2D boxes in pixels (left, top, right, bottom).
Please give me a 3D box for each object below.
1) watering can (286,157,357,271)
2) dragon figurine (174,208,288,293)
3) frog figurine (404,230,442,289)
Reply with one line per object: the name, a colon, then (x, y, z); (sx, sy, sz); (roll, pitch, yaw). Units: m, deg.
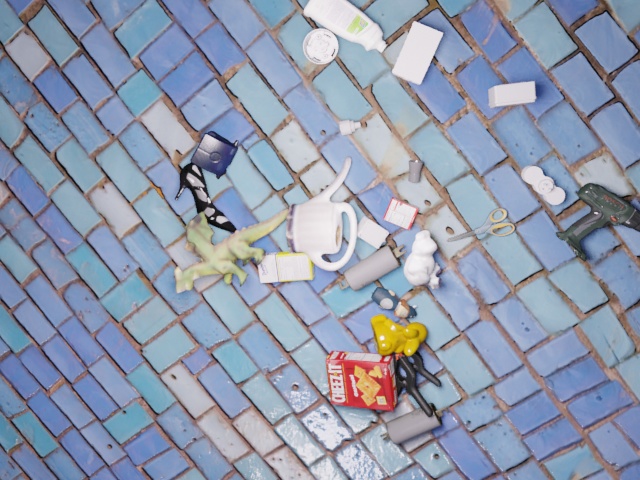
watering can: (0.005, -0.080, 1.583); (0.224, 0.350, 0.103); (-1, -7, 15)
dragon figurine: (-0.302, 0.008, 1.603); (0.240, 0.410, 0.123); (36, 1, -21)
frog figurine: (0.298, 0.055, 1.539); (0.122, 0.157, 0.140); (-6, 33, 38)
